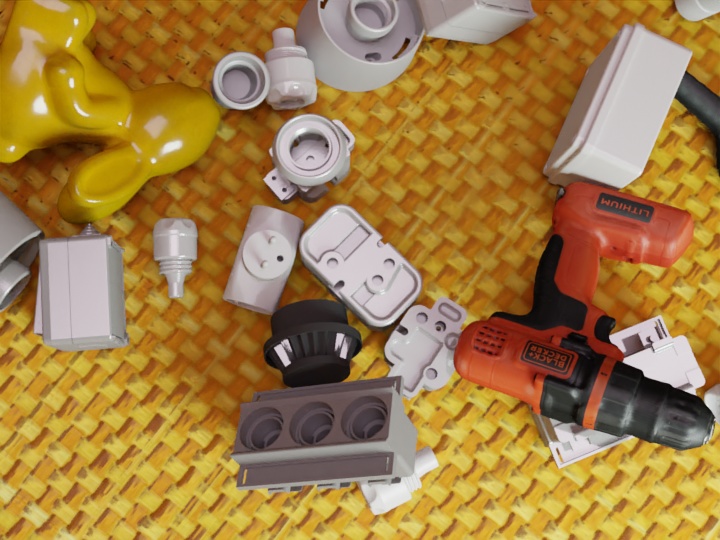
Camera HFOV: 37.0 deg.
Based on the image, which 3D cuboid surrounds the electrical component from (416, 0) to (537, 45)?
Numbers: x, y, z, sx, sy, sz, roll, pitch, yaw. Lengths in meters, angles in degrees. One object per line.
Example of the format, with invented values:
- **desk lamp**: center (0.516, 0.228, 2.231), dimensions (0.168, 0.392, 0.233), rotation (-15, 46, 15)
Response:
- **electrical component**: center (0.092, -0.219, 0.861), dimensions (0.096, 0.061, 0.061), rotation (-6, 77, -48)

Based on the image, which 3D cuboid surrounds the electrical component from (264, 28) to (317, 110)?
- **electrical component**: center (-0.059, -0.163, 0.866), dimensions (0.043, 0.043, 0.062), rotation (-7, 80, -2)

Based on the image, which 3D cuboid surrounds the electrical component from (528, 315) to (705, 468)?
- **electrical component**: center (0.194, 0.092, 0.821), dimensions (0.121, 0.063, 0.078), rotation (-21, 82, -4)

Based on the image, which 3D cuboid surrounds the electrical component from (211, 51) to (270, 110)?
- **electrical component**: center (-0.098, -0.147, 0.851), dimensions (0.044, 0.065, 0.044), rotation (-1, 94, -14)

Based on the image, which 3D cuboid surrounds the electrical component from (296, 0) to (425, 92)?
- **electrical component**: center (0.002, -0.199, 0.875), dimensions (0.099, 0.064, 0.099), rotation (3, 78, -14)

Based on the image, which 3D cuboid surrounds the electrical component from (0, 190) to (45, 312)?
- **electrical component**: center (-0.283, -0.001, 0.806), dimensions (0.060, 0.108, 0.108), rotation (38, 82, -2)

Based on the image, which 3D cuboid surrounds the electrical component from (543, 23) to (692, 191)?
- **electrical component**: center (0.197, -0.118, 0.832), dimensions (0.056, 0.108, 0.108), rotation (25, 81, 0)

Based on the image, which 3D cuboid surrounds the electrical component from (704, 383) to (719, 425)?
- **electrical component**: center (0.298, 0.099, 0.835), dimensions (0.046, 0.040, 0.040), rotation (-32, 83, -12)

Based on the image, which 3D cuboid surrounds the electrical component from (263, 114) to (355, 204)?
- **electrical component**: center (-0.040, -0.090, 0.848), dimensions (0.078, 0.057, 0.058), rotation (-40, 84, -7)

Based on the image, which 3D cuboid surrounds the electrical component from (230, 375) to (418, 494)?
- **electrical component**: center (-0.024, 0.125, 0.788), dimensions (0.121, 0.063, 0.078), rotation (-9, 51, 21)

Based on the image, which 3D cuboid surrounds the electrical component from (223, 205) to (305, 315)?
- **electrical component**: center (-0.072, -0.009, 0.823), dimensions (0.043, 0.079, 0.077), rotation (18, 81, -7)

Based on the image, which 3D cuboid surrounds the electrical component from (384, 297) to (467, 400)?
- **electrical component**: center (0.049, 0.061, 0.826), dimensions (0.058, 0.057, 0.078), rotation (33, 82, 4)

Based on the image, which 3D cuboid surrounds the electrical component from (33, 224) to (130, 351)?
- **electrical component**: center (-0.215, 0.012, 0.825), dimensions (0.061, 0.061, 0.096), rotation (-4, 81, -2)

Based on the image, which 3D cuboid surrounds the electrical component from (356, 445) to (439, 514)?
- **electrical component**: center (0.029, 0.155, 0.818), dimensions (0.062, 0.043, 0.043), rotation (-26, 82, -7)

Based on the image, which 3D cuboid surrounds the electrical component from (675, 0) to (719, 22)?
- **electrical component**: center (0.287, -0.226, 0.872), dimensions (0.044, 0.065, 0.044), rotation (1, 87, -19)

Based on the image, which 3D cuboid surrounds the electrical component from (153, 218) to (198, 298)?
- **electrical component**: center (-0.145, -0.009, 0.844), dimensions (0.035, 0.035, 0.061), rotation (-2, 84, -2)

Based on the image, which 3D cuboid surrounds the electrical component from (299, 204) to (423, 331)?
- **electrical component**: center (0.000, 0.000, 0.833), dimensions (0.095, 0.059, 0.053), rotation (44, 83, 5)
